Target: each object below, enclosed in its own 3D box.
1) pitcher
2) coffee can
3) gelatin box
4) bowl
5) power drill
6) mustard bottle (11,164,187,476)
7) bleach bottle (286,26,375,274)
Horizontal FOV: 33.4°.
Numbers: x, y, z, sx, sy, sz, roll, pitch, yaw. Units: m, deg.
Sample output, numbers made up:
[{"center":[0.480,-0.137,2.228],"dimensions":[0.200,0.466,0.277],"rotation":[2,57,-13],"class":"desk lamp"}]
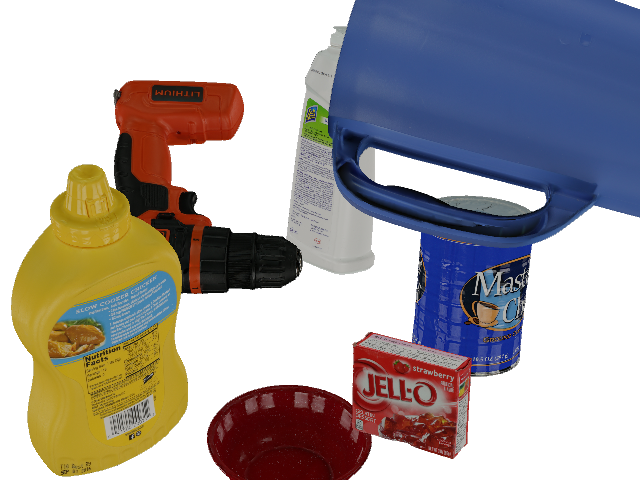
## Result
[{"center":[0.129,-0.079,0.626],"dimensions":[0.243,0.149,0.144],"rotation":[19,31,8],"class":"pitcher"},{"center":[0.140,0.040,0.986],"dimensions":[0.103,0.140,0.103],"rotation":[2,20,-1],"class":"coffee can"},{"center":[0.067,0.115,0.800],"dimensions":[0.089,0.073,0.030],"rotation":[12,23,29],"class":"gelatin box"},{"center":[-0.031,0.213,1.057],"dimensions":[0.162,0.055,0.162],"rotation":[1,30,-1],"class":"bowl"},{"center":[-0.104,-0.042,0.842],"dimensions":[0.184,0.187,0.057],"rotation":[3,-37,-1],"class":"power drill"},{"center":[-0.123,0.042,0.596],"dimensions":[0.096,0.192,0.058],"rotation":[-23,45,-30],"class":"mustard bottle"},{"center":[0.020,-0.098,1.133],"dimensions":[0.067,0.251,0.103],"rotation":[-12,25,-43],"class":"bleach bottle"}]
